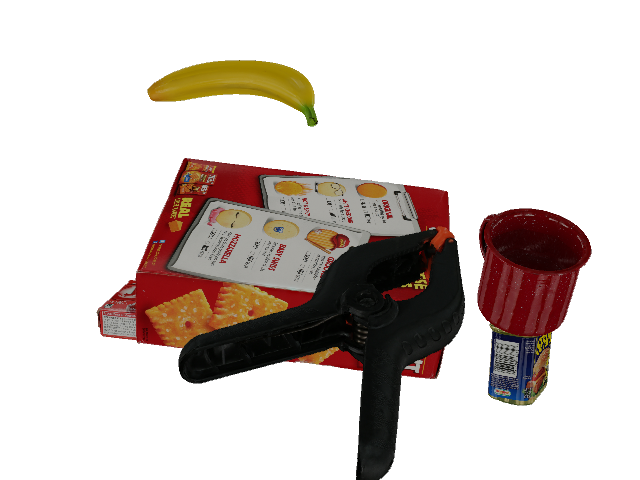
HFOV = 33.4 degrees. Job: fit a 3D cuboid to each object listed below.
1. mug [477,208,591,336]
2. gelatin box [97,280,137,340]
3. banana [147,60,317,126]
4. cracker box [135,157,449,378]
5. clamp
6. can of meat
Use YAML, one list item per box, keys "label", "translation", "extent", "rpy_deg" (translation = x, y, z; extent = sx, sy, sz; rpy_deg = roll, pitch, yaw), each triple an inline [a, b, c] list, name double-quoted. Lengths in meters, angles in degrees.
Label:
- label: "mug"
  translation: [0.179, 0.024, 0.957]
  extent: [0.093, 0.081, 0.117]
  rpy_deg: [-17, 43, -26]
- label: "gelatin box"
  translation: [-0.143, 0.062, 0.950]
  extent: [0.089, 0.030, 0.073]
  rpy_deg: [5, 19, 12]
- label: "banana"
  translation: [-0.087, -0.166, 1.143]
  extent: [0.198, 0.037, 0.069]
  rpy_deg: [10, 44, 19]
- label: "cracker box"
  translation: [-0.015, 0.018, 0.790]
  extent: [0.213, 0.072, 0.164]
  rpy_deg: [7, 33, 1]
- label: "clamp"
  translation: [0.027, 0.051, 0.544]
  extent: [0.171, 0.039, 0.120]
  rpy_deg: [-33, 57, -32]
- label: "can of meat"
  translation: [0.223, 0.128, 1.186]
  extent: [0.058, 0.084, 0.102]
  rpy_deg: [8, 12, 24]
